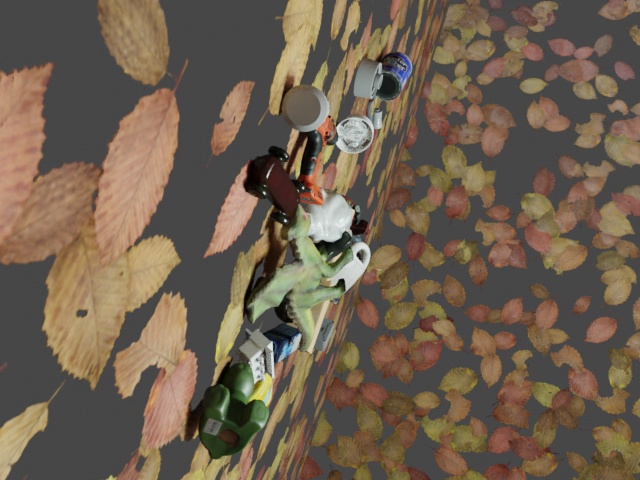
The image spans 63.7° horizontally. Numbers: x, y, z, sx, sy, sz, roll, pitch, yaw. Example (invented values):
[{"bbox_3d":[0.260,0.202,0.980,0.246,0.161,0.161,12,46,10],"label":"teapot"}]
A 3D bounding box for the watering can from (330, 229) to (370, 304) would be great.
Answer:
[{"bbox_3d":[0.063,0.085,1.624,0.105,0.225,0.342,40,-4,25],"label":"watering can"}]

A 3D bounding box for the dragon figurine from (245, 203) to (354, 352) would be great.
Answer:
[{"bbox_3d":[-0.065,0.111,1.114,0.244,0.403,0.124,-7,29,-42],"label":"dragon figurine"}]

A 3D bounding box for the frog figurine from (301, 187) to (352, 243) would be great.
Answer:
[{"bbox_3d":[0.004,-0.061,1.218,0.122,0.138,0.159,-18,-10,18],"label":"frog figurine"}]
